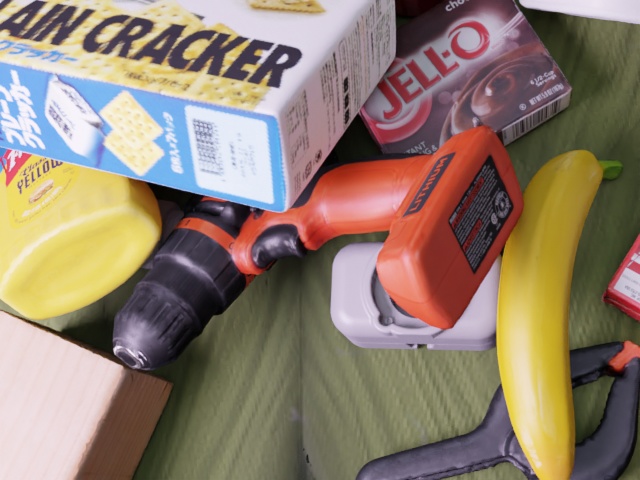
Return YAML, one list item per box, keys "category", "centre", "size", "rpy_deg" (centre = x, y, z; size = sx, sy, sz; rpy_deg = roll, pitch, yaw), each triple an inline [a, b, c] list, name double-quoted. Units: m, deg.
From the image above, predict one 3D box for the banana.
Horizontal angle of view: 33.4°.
- category: "banana"
  centre: [0.124, 0.025, 0.562]
  size: [0.069, 0.037, 0.197]
  rpy_deg: [27, 65, -19]

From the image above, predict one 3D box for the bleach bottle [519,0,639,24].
- category: "bleach bottle"
  centre: [0.174, -0.246, 0.572]
  size: [0.068, 0.103, 0.251]
  rpy_deg: [4, 104, -17]

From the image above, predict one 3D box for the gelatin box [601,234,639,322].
- category: "gelatin box"
  centre: [0.210, 0.013, 0.588]
  size: [0.073, 0.030, 0.089]
  rpy_deg: [31, 83, 15]

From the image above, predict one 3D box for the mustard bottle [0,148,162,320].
- category: "mustard bottle"
  centre: [-0.152, -0.046, 0.634]
  size: [0.096, 0.058, 0.192]
  rpy_deg: [-34, 42, 12]

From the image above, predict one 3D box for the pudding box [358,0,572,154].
- category: "pudding box"
  centre: [0.078, -0.091, 0.635]
  size: [0.113, 0.039, 0.090]
  rpy_deg: [-29, 72, 2]

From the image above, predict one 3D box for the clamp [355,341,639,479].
- category: "clamp"
  centre: [0.104, 0.115, 0.580]
  size: [0.120, 0.039, 0.171]
  rpy_deg: [36, 79, 14]

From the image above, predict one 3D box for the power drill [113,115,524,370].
- category: "power drill"
  centre: [-0.004, 0.001, 0.555]
  size: [0.188, 0.057, 0.184]
  rpy_deg: [3, 46, 41]

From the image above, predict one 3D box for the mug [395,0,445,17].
- category: "mug"
  centre: [0.046, -0.184, 0.642]
  size: [0.117, 0.081, 0.093]
  rpy_deg: [-13, 74, 8]

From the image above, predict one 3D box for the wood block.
- category: "wood block"
  centre: [-0.174, 0.154, 0.598]
  size: [0.090, 0.090, 0.206]
  rpy_deg: [22, 81, 15]
